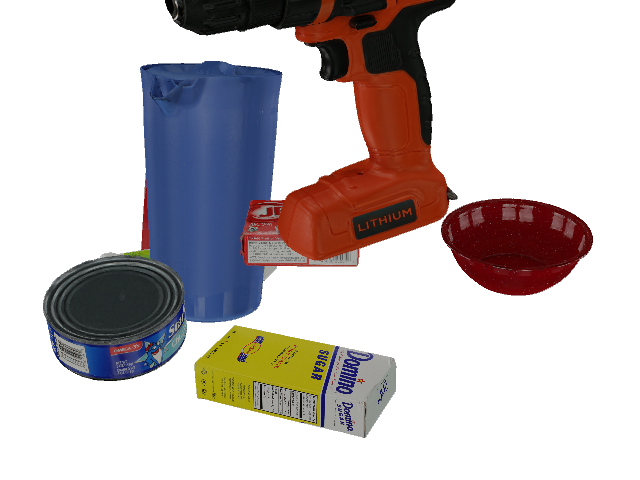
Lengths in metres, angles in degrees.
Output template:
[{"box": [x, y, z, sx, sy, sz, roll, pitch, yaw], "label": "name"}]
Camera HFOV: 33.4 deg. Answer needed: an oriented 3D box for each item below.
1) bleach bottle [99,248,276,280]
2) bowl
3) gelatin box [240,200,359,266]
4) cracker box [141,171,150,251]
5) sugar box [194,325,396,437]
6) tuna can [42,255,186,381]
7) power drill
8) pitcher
[{"box": [-0.150, 0.035, 1.347, 0.103, 0.068, 0.250, 25, 28, 39], "label": "bleach bottle"}, {"box": [0.211, 0.013, 1.159, 0.162, 0.055, 0.162, -1, 29, 0], "label": "bowl"}, {"box": [-0.014, -0.007, 0.826, 0.089, 0.030, 0.073, 1, 22, 2], "label": "gelatin box"}, {"box": [-0.181, -0.062, 1.617, 0.164, 0.214, 0.072, 10, 20, 6], "label": "cracker box"}, {"box": [-0.023, 0.132, 1.030, 0.176, 0.048, 0.093, 7, 24, 20], "label": "sugar box"}, {"box": [-0.126, 0.047, 0.660, 0.086, 0.034, 0.086, -1, 35, 0], "label": "tuna can"}, {"box": [0.008, -0.085, 0.600, 0.184, 0.188, 0.057, -17, 34, -22], "label": "power drill"}, {"box": [-0.102, -0.052, 1.039, 0.149, 0.243, 0.145, -2, 15, -17], "label": "pitcher"}]
